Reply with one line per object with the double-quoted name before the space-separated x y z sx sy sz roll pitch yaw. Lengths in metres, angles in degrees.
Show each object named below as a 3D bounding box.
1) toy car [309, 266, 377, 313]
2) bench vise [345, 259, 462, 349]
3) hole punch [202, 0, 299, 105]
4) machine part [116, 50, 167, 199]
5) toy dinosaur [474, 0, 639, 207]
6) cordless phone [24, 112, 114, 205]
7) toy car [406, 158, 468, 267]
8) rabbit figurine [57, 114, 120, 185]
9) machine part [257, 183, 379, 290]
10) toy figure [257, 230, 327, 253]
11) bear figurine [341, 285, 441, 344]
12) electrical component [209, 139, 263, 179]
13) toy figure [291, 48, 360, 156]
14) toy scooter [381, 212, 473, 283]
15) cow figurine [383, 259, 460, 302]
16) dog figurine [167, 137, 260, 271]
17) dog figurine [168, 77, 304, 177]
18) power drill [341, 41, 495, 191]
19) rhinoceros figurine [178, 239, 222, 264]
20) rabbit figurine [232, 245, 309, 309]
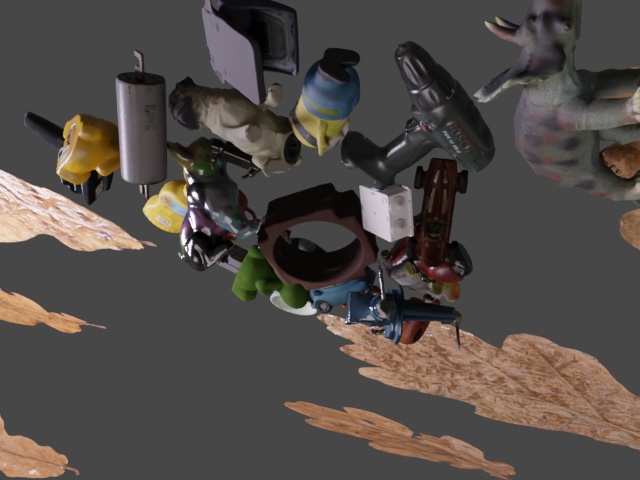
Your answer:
"toy car" 0.038 0.088 1.198 0.162 0.109 0.102 -16 119 30
"bench vise" 0.169 0.143 1.075 0.241 0.129 0.223 5 156 -1
"hole punch" -0.091 -0.265 0.724 0.116 0.092 0.142 39 158 21
"machine part" -0.288 -0.180 0.875 0.079 0.079 0.243 13 119 6
"toy dinosaur" 0.318 -0.141 0.690 0.192 0.131 0.404 11 155 33
"cordless phone" -0.516 -0.169 1.088 0.184 0.089 0.146 33 148 -5
"toy car" 0.197 -0.040 0.906 0.089 0.053 0.201 10 124 14
"rabbit figurine" -0.374 -0.169 0.997 0.162 0.122 0.173 -27 143 37
"machine part" -0.002 -0.003 1.034 0.201 0.087 0.201 -16 135 17
"toy figure" -0.061 0.013 1.159 0.154 0.064 0.057 25 111 -6
"bear figurine" 0.160 0.154 1.256 0.196 0.131 0.120 32 -163 33
"electrical component" -0.142 -0.149 0.919 0.102 0.078 0.045 16 148 -14
"toy figure" 0.008 -0.199 0.766 0.089 0.082 0.180 49 161 14
"toy scooter" 0.198 0.028 1.025 0.135 0.075 0.183 -29 125 25
"cow figurine" 0.215 0.085 1.136 0.167 0.068 0.098 35 150 -22
"dog figurine" -0.216 -0.076 0.969 0.219 0.191 0.108 52 -174 -6
"dog figurine" -0.134 -0.182 0.868 0.191 0.121 0.172 16 151 31
"power drill" 0.127 -0.164 0.782 0.232 0.086 0.207 33 138 -29
"rhinoceros figurine" -0.267 0.003 1.229 0.112 0.073 0.190 25 148 -16
"rabbit figurine" -0.092 0.083 1.237 0.170 0.121 0.159 31 128 5
